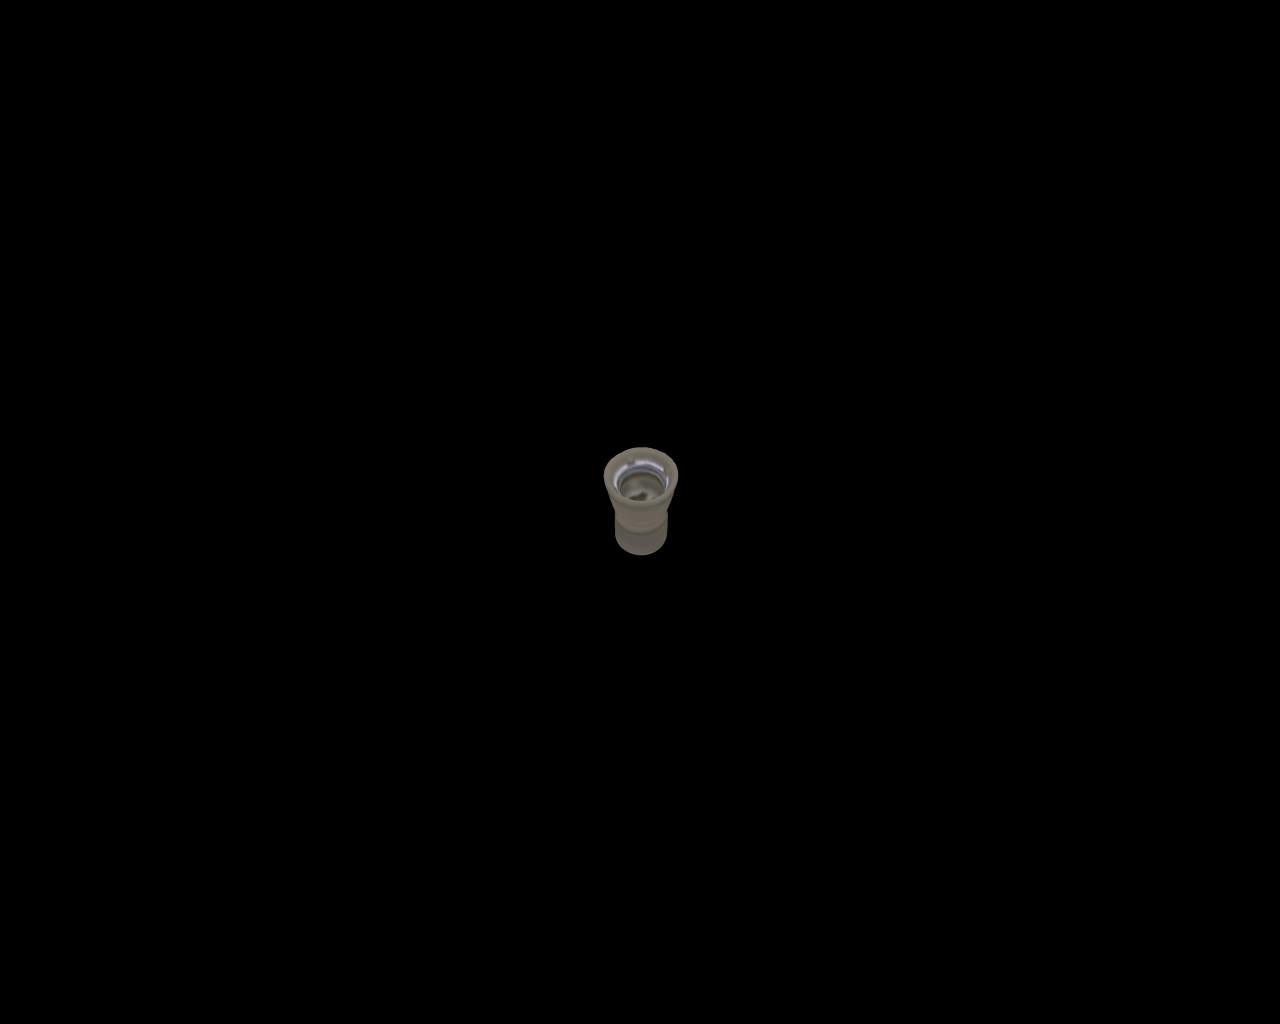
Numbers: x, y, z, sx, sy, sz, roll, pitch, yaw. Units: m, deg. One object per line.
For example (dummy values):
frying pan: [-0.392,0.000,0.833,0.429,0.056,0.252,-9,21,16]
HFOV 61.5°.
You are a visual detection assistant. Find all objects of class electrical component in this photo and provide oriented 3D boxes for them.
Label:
electrical component: [0.001,-0.003,0.650,0.044,0.044,0.065,0,-38,0]
